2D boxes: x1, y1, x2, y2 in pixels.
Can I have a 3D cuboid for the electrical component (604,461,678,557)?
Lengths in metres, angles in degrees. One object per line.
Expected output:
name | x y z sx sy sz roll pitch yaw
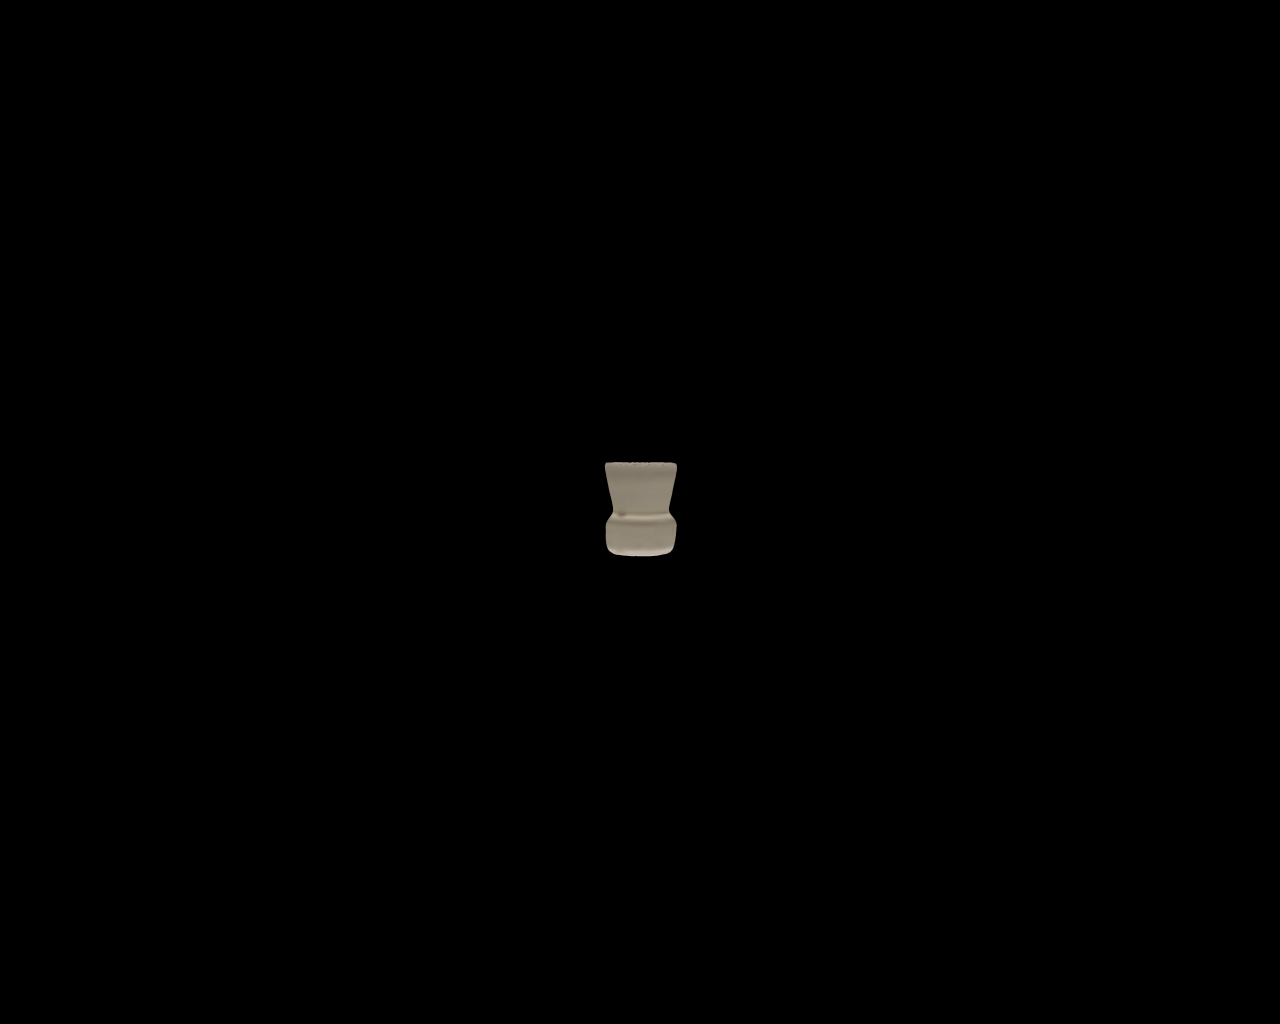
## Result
electrical component | 0.001 -0.003 0.650 0.045 0.055 0.045 0 4 0
